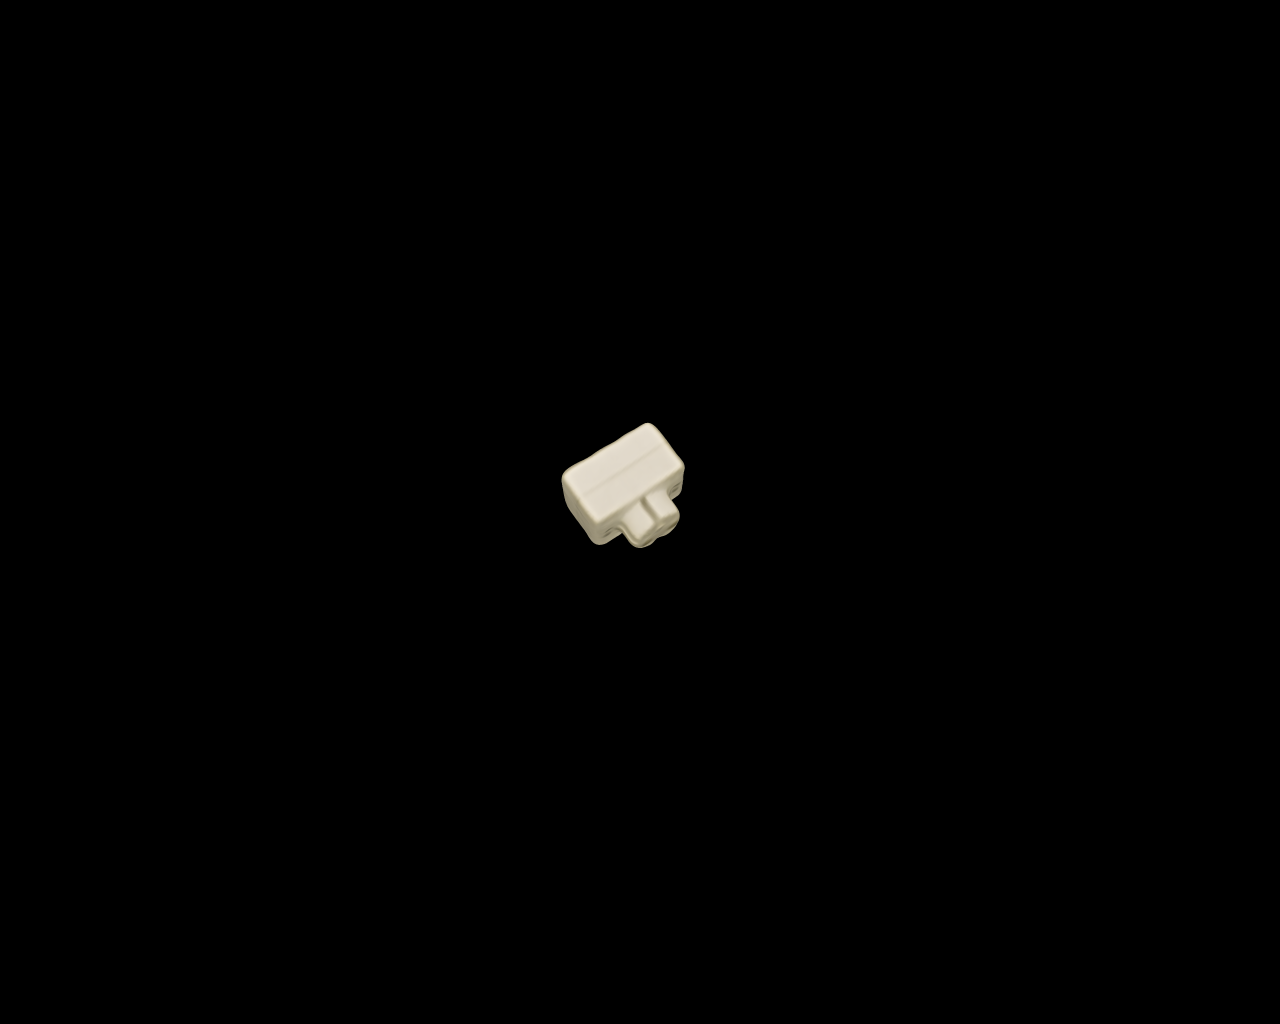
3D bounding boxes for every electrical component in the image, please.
[{"bbox_3d":[0.001,-0.003,0.650,0.066,0.077,0.047,-33,-16,-11],"label":"electrical component"}]
